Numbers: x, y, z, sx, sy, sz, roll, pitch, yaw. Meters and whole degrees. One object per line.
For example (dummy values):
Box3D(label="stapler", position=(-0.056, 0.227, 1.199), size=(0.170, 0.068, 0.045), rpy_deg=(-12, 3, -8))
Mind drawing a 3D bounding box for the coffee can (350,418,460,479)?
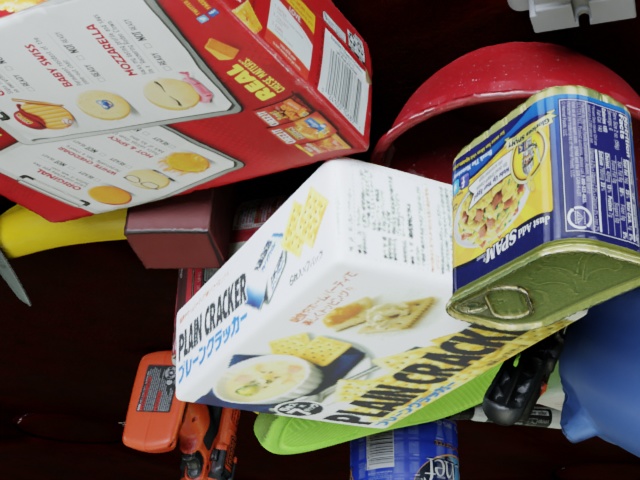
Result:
Box3D(label="coffee can", position=(0.077, 0.228, 0.969), size=(0.103, 0.140, 0.103), rpy_deg=(0, 154, 0))

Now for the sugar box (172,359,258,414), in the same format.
Box3D(label="sugar box", position=(-0.055, 0.123, 1.005), size=(0.093, 0.048, 0.176), rpy_deg=(-9, 154, 25))

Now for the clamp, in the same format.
Box3D(label="clamp", position=(0.144, 0.080, 0.732), size=(0.036, 0.164, 0.210), rpy_deg=(21, 154, 16))

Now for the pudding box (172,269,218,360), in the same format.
Box3D(label="pudding box", position=(-0.055, 0.056, 0.804), size=(0.113, 0.090, 0.039), rpy_deg=(20, 150, -34))

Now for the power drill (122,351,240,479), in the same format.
Box3D(label="power drill", position=(-0.135, 0.210, 1.064), size=(0.057, 0.184, 0.187), rpy_deg=(-2, 146, 13))

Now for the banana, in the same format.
Box3D(label="banana", position=(-0.163, -0.010, 0.735), size=(0.198, 0.037, 0.069), rpy_deg=(-5, 153, 18))

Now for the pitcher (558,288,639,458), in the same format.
Box3D(label="pitcher", position=(0.265, 0.093, 0.703), size=(0.145, 0.149, 0.243), rpy_deg=(9, -178, -6))

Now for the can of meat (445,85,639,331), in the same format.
Box3D(label="can of meat", position=(0.104, -0.013, 0.503), size=(0.057, 0.084, 0.102), rpy_deg=(14, 154, -24))

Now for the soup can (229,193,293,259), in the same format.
Box3D(label="soup can", position=(-0.005, 0.001, 0.704), size=(0.102, 0.068, 0.068), rpy_deg=(-8, 153, 22))

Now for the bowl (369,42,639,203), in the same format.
Box3D(label="bowl", position=(0.107, -0.058, 0.574), size=(0.162, 0.055, 0.162), rpy_deg=(3, 155, 1))

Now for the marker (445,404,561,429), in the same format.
Box3D(label="marker", position=(0.164, 0.156, 0.958), size=(0.121, 0.020, 0.020), rpy_deg=(8, 155, -18))

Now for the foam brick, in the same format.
Box3D(label="foam brick", position=(-0.082, -0.028, 0.639), size=(0.051, 0.078, 0.053), rpy_deg=(0, 154, 9))

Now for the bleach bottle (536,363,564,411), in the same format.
Box3D(label="bleach bottle", position=(0.274, 0.138, 0.980), size=(0.103, 0.068, 0.250), rpy_deg=(-14, 153, 36))

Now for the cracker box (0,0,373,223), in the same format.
Box3D(label="cracker box", position=(-0.104, -0.087, 0.520), size=(0.214, 0.072, 0.164), rpy_deg=(-11, 151, 30))

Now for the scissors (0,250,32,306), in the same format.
Box3D(label="scissors", position=(-0.251, -0.020, 0.706), size=(0.096, 0.016, 0.202), rpy_deg=(11, 143, 2))
